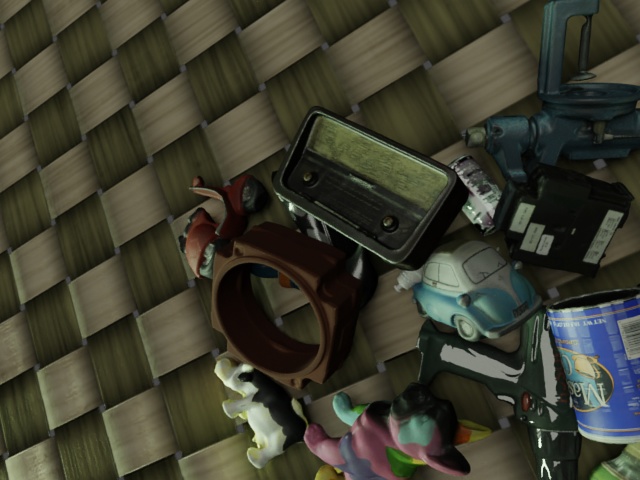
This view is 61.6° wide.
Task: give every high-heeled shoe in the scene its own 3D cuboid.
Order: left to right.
[{"bbox_3d":[-0.002,-0.002,0.812,0.249,0.086,0.145,39,130,41],"label":"high-heeled shoe"}]

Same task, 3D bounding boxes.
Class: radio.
[{"bbox_3d":[0.056,-0.065,0.681,0.230,0.073,0.131,32,94,31],"label":"radio"}]

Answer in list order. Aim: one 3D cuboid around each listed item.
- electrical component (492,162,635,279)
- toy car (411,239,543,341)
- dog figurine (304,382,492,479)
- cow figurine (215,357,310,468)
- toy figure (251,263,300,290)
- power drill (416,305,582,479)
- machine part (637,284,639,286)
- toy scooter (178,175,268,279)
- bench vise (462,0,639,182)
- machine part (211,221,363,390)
[{"bbox_3d":[0.283,-0.026,0.645,0.134,0.058,0.114,15,117,1],"label":"electrical component"},{"bbox_3d":[0.182,0.049,0.659,0.162,0.109,0.102,17,128,59],"label":"toy car"},{"bbox_3d":[0.097,0.262,0.648,0.219,0.108,0.191,-10,99,40],"label":"dog figurine"},{"bbox_3d":[-0.087,0.235,0.794,0.098,0.068,0.167,-34,74,9],"label":"cow figurine"},{"bbox_3d":[-0.059,0.039,0.814,0.155,0.064,0.057,21,83,21],"label":"toy figure"},{"bbox_3d":[0.217,0.189,0.670,0.208,0.086,0.232,6,83,27],"label":"power drill"},{"bbox_3d":[0.426,0.036,0.630,0.084,0.039,0.138,13,89,32],"label":"machine part"},{"bbox_3d":[-0.174,-0.035,0.869,0.135,0.075,0.184,29,90,23],"label":"toy scooter"},{"bbox_3d":[0.289,-0.185,0.653,0.224,0.129,0.240,3,114,15],"label":"bench vise"},{"bbox_3d":[-0.052,0.092,0.745,0.202,0.087,0.200,23,123,24],"label":"machine part"}]
